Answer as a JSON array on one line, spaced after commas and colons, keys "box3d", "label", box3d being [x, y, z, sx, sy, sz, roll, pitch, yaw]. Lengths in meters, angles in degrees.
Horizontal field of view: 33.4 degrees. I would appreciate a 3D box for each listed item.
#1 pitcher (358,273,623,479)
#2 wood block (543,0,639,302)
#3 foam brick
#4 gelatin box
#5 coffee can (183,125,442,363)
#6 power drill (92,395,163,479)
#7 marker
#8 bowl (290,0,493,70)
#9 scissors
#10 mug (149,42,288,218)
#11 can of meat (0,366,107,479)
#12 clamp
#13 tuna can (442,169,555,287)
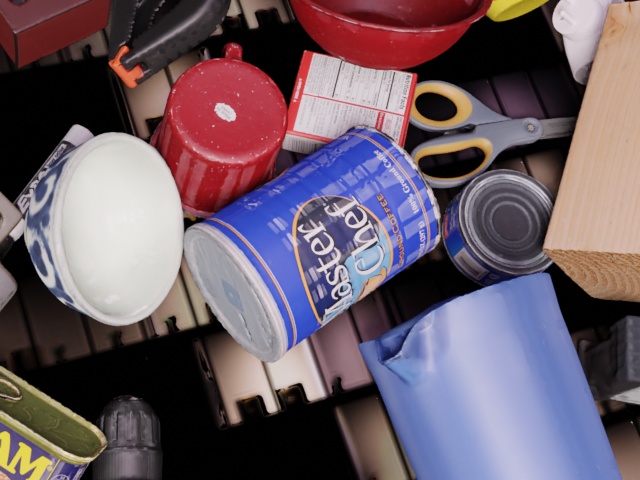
[{"box3d": [0.134, 0.150, 0.682, 0.149, 0.145, 0.243, -19, 79, -8], "label": "pitcher"}, {"box3d": [0.244, -0.065, 0.776, 0.090, 0.091, 0.206, 36, 65, -43], "label": "wood block"}, {"box3d": [-0.194, -0.168, 0.754, 0.078, 0.051, 0.053, -33, 80, -23], "label": "foam brick"}, {"box3d": [0.022, -0.094, 0.787, 0.089, 0.030, 0.073, 13, 67, 2], "label": "gelatin box"}, {"box3d": [-0.005, 0.001, 0.709, 0.140, 0.103, 0.103, -34, 81, -23], "label": "coffee can"}, {"box3d": [-0.050, 0.187, 0.652, 0.187, 0.057, 0.184, 1, 73, -11], "label": "power drill"}, {"box3d": [-0.193, -0.028, 0.718, 0.020, 0.020, 0.121, 32, 65, -1], "label": "marker"}, {"box3d": [0.044, -0.173, 0.794, 0.162, 0.055, 0.162, 6, 39, -5], "label": "bowl"}, {"box3d": [0.147, -0.100, 0.834, 0.201, 0.016, 0.096, -23, 76, -21], "label": "scissors"}, {"box3d": [-0.067, -0.082, 0.737, 0.093, 0.082, 0.117, 12, 67, -9], "label": "mug"}, {"box3d": [-0.191, 0.129, 0.621, 0.102, 0.057, 0.084, 32, 97, 0], "label": "can of meat"}, {"box3d": [-0.081, -0.200, 0.773, 0.165, 0.036, 0.210, 11, 67, 31], "label": "clamp"}, {"box3d": [0.135, -0.008, 0.786, 0.086, 0.034, 0.086, 5, 68, -13], "label": "tuna can"}]
